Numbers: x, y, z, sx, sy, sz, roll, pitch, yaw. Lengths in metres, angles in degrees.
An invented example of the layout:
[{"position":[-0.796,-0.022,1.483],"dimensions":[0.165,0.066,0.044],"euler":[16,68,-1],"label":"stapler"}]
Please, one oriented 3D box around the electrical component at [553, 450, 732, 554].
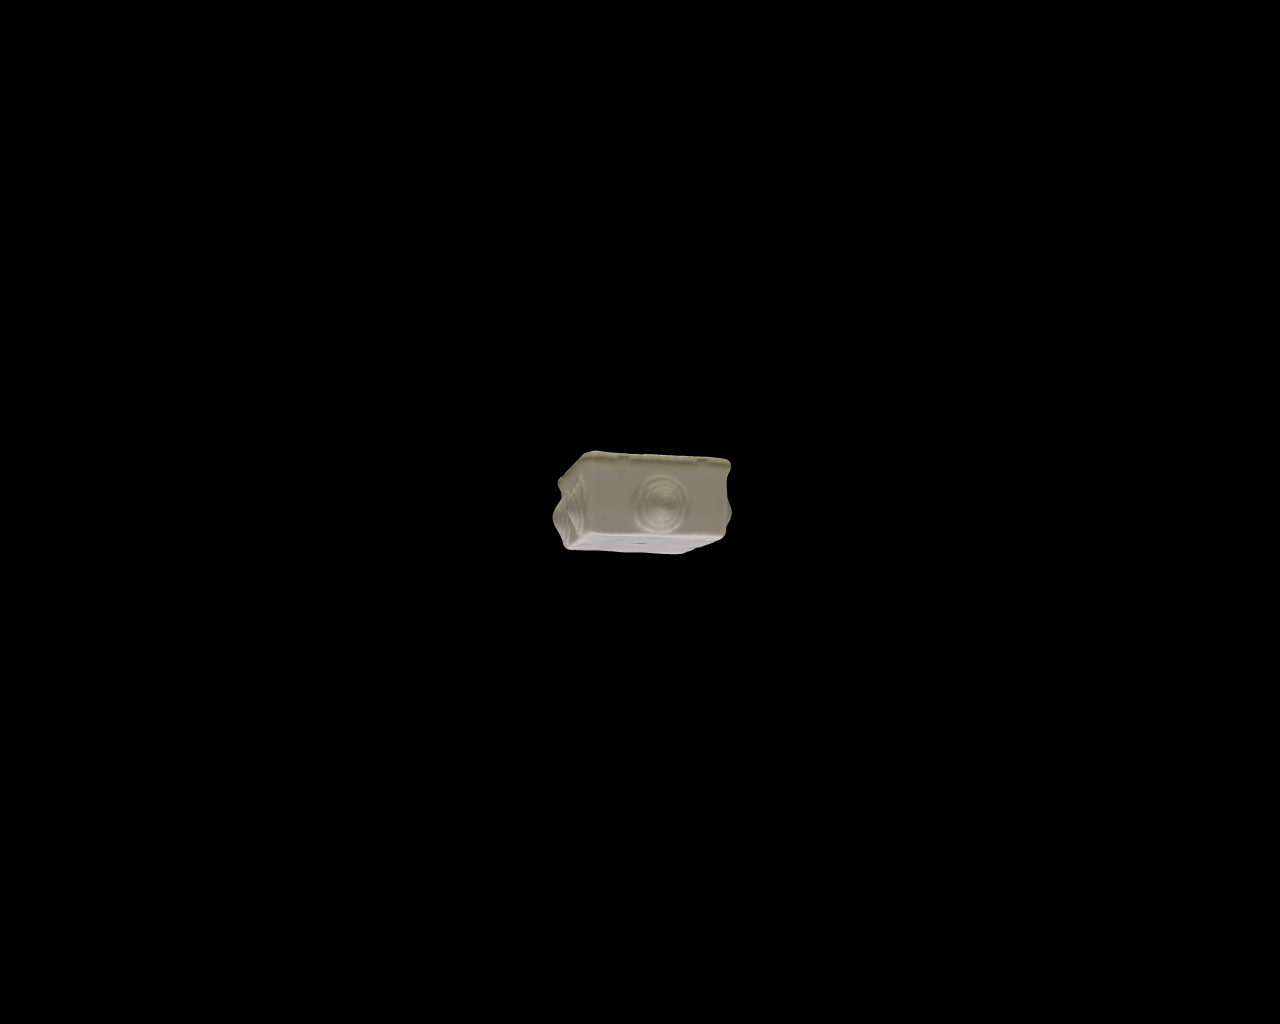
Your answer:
[{"position":[0.001,-0.003,0.650],"dimensions":[0.100,0.048,0.099],"euler":[3,-10,-15],"label":"electrical component"}]
